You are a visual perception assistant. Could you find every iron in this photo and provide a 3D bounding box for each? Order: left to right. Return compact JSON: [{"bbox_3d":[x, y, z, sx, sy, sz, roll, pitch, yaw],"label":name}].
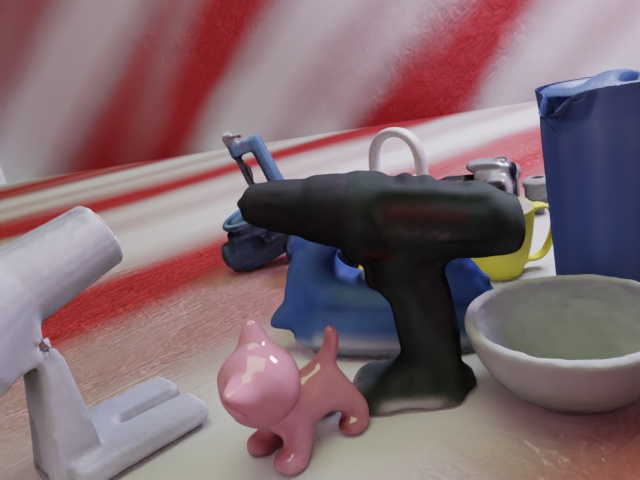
[{"bbox_3d":[0.074,0.038,0.602,0.257,0.141,0.119,-3,18,22],"label":"iron"}]

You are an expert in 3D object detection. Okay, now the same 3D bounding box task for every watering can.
[{"bbox_3d":[0.112,-0.061,0.815,0.100,0.194,0.173,-2,18,24],"label":"watering can"}]

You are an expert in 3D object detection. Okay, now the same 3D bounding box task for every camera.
[{"bbox_3d":[0.272,-0.093,0.994,0.136,0.101,0.143,-2,18,25],"label":"camera"}]

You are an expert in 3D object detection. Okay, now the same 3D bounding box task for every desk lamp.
[{"bbox_3d":[-0.222,0.091,0.466,0.204,0.214,0.117,-23,21,-38],"label":"desk lamp"}]

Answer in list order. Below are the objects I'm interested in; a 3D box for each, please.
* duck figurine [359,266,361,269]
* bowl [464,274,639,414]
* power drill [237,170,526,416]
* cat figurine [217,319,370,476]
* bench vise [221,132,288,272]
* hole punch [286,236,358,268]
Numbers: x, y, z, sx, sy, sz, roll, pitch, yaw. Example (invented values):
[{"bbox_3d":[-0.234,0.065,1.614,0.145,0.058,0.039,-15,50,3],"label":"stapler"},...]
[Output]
[{"bbox_3d":[0.085,0.027,0.727,0.078,0.086,0.104,-19,19,-27],"label":"duck figurine"},{"bbox_3d":[0.205,0.091,0.467,0.167,0.075,0.167,-9,17,3],"label":"bowl"},{"bbox_3d":[0.058,0.039,0.489,0.229,0.208,0.075,-9,17,4],"label":"power drill"},{"bbox_3d":[-0.027,0.113,0.450,0.128,0.118,0.067,-23,21,-37],"label":"cat figurine"},{"bbox_3d":[-0.070,-0.073,0.911,0.208,0.220,0.121,-18,19,-26],"label":"bench vise"},{"bbox_3d":[0.008,0.003,0.842,0.108,0.091,0.101,-7,17,11],"label":"hole punch"}]
